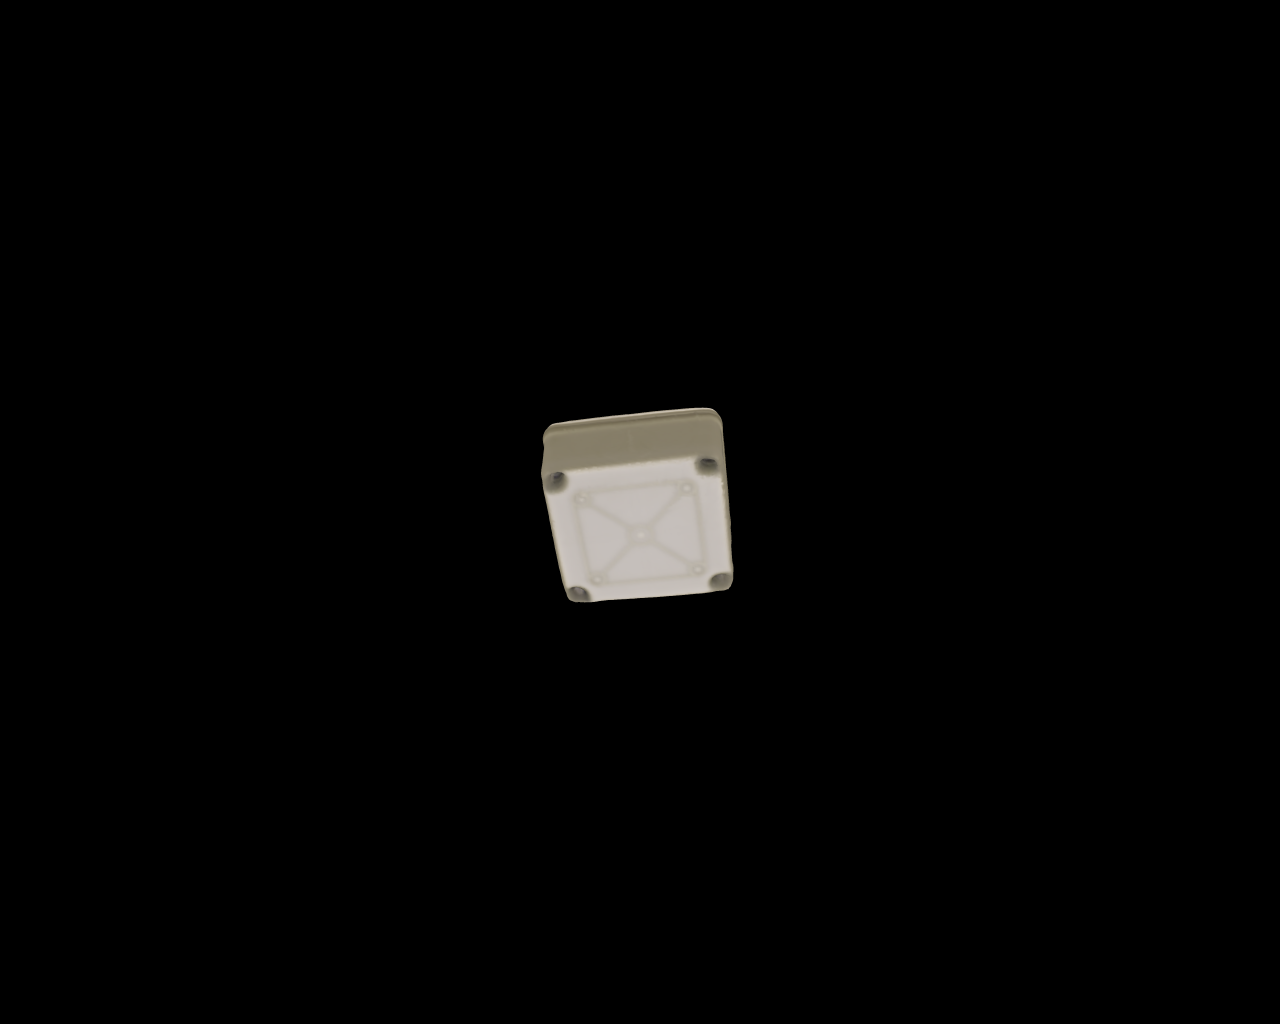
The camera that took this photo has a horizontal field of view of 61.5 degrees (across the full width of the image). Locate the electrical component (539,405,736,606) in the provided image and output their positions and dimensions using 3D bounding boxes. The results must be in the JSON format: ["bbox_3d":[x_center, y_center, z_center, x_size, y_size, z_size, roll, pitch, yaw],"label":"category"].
[{"bbox_3d":[0.001,-0.003,0.650,0.109,0.108,0.056,-5,37,4],"label":"electrical component"}]
